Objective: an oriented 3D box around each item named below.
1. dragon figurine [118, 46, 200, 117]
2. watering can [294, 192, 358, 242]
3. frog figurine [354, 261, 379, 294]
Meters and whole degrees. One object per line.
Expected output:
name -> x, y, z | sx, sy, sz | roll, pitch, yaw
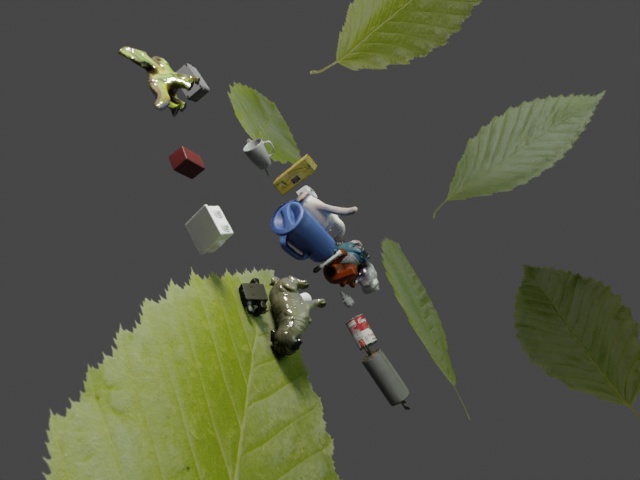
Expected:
dragon figurine -> -0.511, -0.498, 1.572 | 0.242, 0.121, 0.417 | 33, 18, -9
watering can -> 0.006, -0.095, 1.883 | 0.224, 0.106, 0.341 | 37, -29, 0
frog figurine -> 0.202, 0.163, 2.125 | 0.158, 0.122, 0.139 | 32, 5, -28
